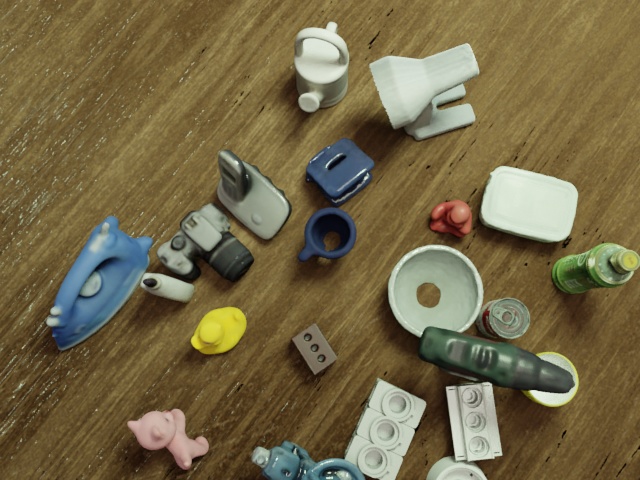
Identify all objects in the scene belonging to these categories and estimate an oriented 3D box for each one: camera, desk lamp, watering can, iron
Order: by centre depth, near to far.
[{"bbox_3d":[-0.410,0.081,1.002,0.118,0.141,0.258,29,82,5],"label":"iron"},{"bbox_3d":[0.187,-0.264,1.016,0.203,0.213,0.118,-18,81,-2],"label":"desk lamp"},{"bbox_3d":[-0.198,0.022,1.030,0.136,0.101,0.143,42,84,7],"label":"camera"},{"bbox_3d":[0.003,-0.315,1.036,0.101,0.194,0.173,-7,80,0],"label":"watering can"}]

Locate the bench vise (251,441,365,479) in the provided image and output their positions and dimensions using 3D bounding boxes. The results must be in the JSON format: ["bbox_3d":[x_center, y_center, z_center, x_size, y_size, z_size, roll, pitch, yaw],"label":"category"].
[{"bbox_3d":[-0.017,0.405,0.905,0.207,0.220,0.121,9,81,2],"label":"bench vise"}]

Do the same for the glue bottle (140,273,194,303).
[{"bbox_3d":[-0.273,0.079,0.985,0.078,0.173,0.037,15,81,3],"label":"glue bottle"}]

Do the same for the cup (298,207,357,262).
[{"bbox_3d":[0.009,0.004,1.034,0.118,0.095,0.091,-41,82,-6],"label":"cup"}]

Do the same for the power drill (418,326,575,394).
[{"bbox_3d":[0.269,0.197,0.942,0.229,0.208,0.076,15,81,3],"label":"power drill"}]

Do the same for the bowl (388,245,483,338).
[{"bbox_3d":[0.201,0.096,1.027,0.167,0.075,0.167,0,81,1],"label":"bowl"}]

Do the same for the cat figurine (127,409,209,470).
[{"bbox_3d":[-0.259,0.337,0.970,0.127,0.118,0.067,44,84,7],"label":"cat figurine"}]

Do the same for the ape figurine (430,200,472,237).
[{"bbox_3d":[0.246,-0.042,1.041,0.076,0.092,0.078,-38,82,-5],"label":"ape figurine"}]

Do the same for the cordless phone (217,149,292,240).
[{"bbox_3d":[-0.121,-0.083,1.004,0.147,0.185,0.094,39,83,7],"label":"cordless phone"}]

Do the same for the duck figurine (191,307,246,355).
[{"bbox_3d":[-0.182,0.160,1.015,0.104,0.086,0.077,-34,82,-5],"label":"duck figurine"}]

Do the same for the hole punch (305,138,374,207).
[{"bbox_3d":[0.034,-0.130,1.058,0.109,0.091,0.101,-39,82,-5],"label":"hole punch"}]
